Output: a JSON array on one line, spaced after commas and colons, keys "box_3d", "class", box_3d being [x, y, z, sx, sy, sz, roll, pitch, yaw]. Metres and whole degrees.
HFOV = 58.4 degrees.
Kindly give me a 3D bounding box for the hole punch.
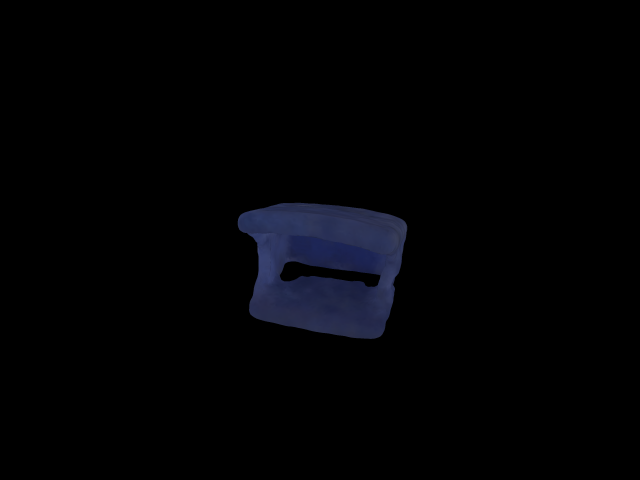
[{"box_3d": [0.004, 0.001, 0.400, 0.108, 0.091, 0.101, 8, 35, 12], "class": "hole punch"}]
